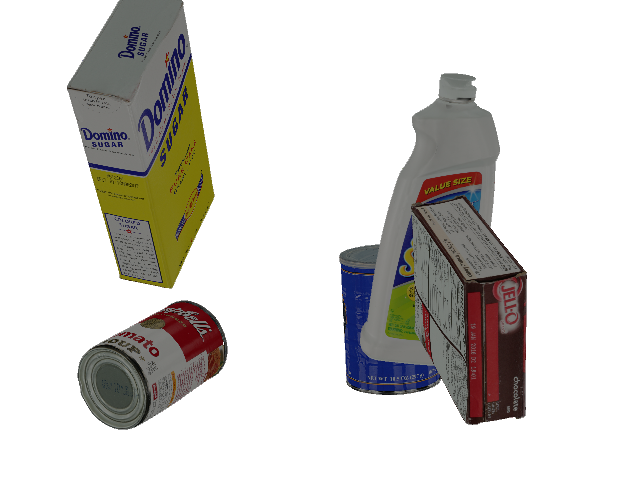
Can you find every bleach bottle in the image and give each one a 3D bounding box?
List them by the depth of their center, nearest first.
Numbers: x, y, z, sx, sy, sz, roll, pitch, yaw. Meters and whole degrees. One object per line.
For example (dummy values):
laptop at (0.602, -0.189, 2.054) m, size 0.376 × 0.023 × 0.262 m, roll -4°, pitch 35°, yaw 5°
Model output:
bleach bottle at (0.096, -0.018, 0.923) m, size 0.102 × 0.251 × 0.068 m, roll 5°, pitch 19°, yaw 0°

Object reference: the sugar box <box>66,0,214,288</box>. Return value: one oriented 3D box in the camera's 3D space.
sugar box at (-0.109, -0.060, 0.686) m, size 0.048 × 0.093 × 0.176 m, roll 12°, pitch -38°, yaw 9°

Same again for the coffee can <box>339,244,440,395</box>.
coffee can at (0.074, 0.081, 1.134) m, size 0.103 × 0.140 × 0.103 m, roll -3°, pitch 10°, yaw 0°

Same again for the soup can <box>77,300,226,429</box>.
soup can at (-0.128, 0.094, 0.815) m, size 0.069 × 0.068 × 0.102 m, roll 0°, pitch 16°, yaw 31°

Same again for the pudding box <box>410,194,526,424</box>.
pudding box at (0.083, 0.036, 0.607) m, size 0.039 × 0.090 × 0.113 m, roll -8°, pitch 25°, yaw -9°
